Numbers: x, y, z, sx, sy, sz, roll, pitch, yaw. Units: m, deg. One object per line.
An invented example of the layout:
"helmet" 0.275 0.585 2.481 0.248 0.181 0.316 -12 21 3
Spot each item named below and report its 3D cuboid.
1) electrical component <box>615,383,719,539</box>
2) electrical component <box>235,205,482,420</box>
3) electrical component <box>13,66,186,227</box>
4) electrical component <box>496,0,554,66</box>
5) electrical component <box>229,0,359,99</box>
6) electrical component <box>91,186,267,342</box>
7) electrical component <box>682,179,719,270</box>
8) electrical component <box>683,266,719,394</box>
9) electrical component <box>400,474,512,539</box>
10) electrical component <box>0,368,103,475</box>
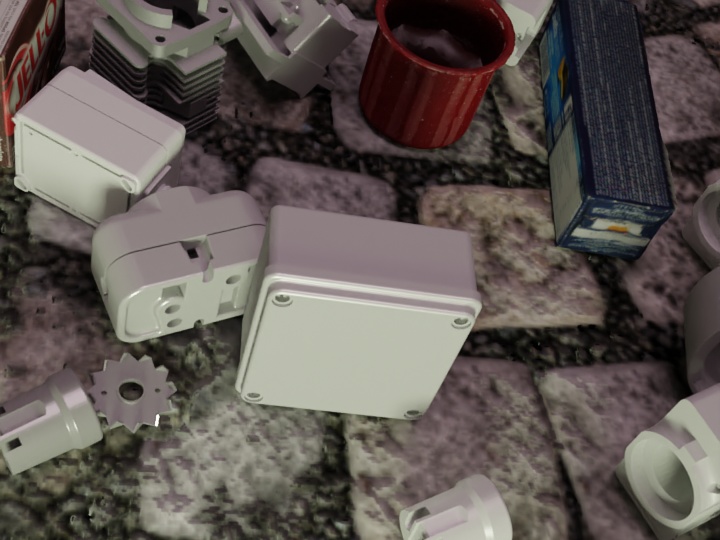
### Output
"electrical component" 0.182 0.103 0.577 0.056 0.089 0.050 -18 62 -26
"electrical component" -0.004 0.025 0.568 0.109 0.108 0.056 8 51 -11
"electrical component" -0.143 -0.065 0.622 0.096 0.061 0.061 28 52 5
"electrical component" 0.094 -0.203 0.797 0.089 0.050 0.055 30 53 7
"electrical component" -0.059 -0.184 0.724 0.121 0.063 0.079 56 19 24
"electrical component" -0.098 -0.006 0.597 0.095 0.053 0.059 -15 60 -25
"electrical component" 0.257 -0.039 0.701 0.056 0.089 0.050 -22 64 -29
"electrical component" 0.245 0.034 0.638 0.108 0.108 0.060 11 47 -8
"electrical component" 0.048 0.131 0.551 0.046 0.040 0.040 -17 61 -19
"electrical component" -0.157 0.076 0.532 0.046 0.040 0.040 -25 65 -23
